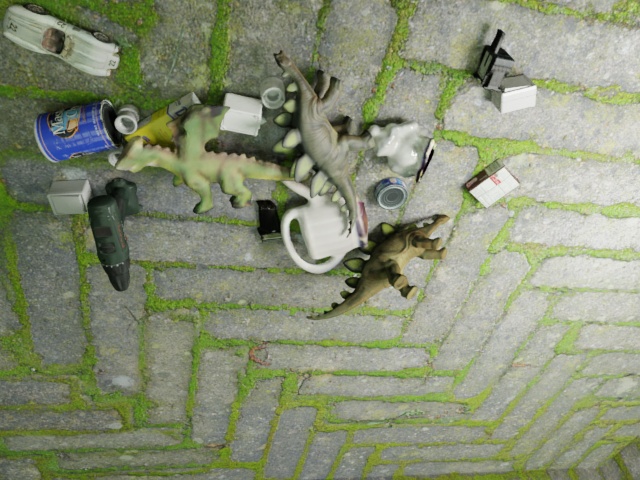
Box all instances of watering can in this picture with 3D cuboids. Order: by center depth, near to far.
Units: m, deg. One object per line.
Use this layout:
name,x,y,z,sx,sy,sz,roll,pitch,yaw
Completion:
watering can,0.004,-0.065,1.301,0.224,0.106,0.340,-15,120,-1

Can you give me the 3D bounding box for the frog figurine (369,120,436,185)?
frog figurine,0.187,-0.221,1.218,0.160,0.125,0.134,26,141,15

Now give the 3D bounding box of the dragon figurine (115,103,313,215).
dragon figurine,-0.221,-0.185,1.106,0.411,0.125,0.237,-12,142,-8
